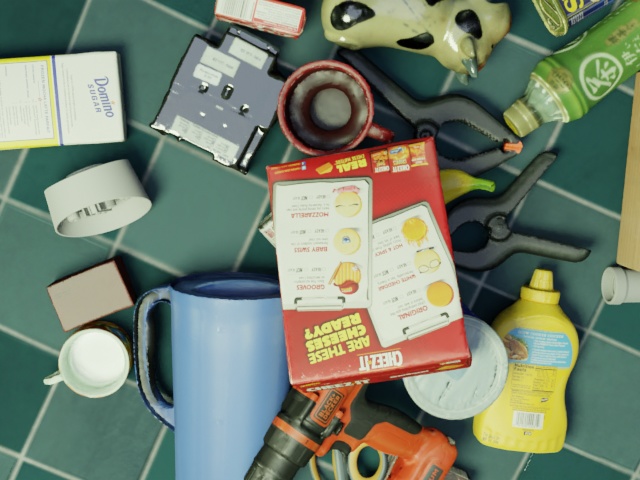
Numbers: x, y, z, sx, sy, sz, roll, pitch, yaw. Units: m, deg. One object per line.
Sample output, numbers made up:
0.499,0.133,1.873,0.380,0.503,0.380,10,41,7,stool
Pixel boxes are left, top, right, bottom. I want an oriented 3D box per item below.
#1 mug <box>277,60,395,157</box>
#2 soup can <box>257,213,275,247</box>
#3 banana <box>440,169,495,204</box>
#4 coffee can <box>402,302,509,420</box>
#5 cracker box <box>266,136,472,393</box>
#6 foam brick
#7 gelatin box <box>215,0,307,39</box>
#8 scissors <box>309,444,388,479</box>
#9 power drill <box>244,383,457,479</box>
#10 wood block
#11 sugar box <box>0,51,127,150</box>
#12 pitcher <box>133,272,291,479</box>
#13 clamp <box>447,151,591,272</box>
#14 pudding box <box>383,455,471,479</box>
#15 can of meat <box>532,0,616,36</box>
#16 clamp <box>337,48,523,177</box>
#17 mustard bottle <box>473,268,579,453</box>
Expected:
0.020,-0.124,1.055,0.117,0.081,0.093,22,97,3,mug
-0.007,0.001,1.103,0.068,0.068,0.102,-43,96,2,soup can
0.095,-0.006,1.101,0.070,0.037,0.198,49,119,23,banana
0.126,0.114,1.085,0.103,0.140,0.103,0,96,-3,coffee can
0.044,0.024,0.999,0.164,0.072,0.214,-10,73,8,cracker box
-0.235,0.055,1.106,0.078,0.051,0.053,-21,96,-1,foam brick
-0.060,-0.226,1.072,0.089,0.073,0.030,13,97,-5,gelatin box
0.046,0.295,1.130,0.096,0.016,0.202,-23,79,19,scissors
0.034,0.213,1.063,0.187,0.057,0.184,37,83,-26,power drill
0.372,-0.069,1.101,0.091,0.090,0.206,4,96,-3,wood block
-0.289,-0.140,1.086,0.176,0.048,0.093,-4,97,-6,sugar box
-0.101,0.157,1.093,0.144,0.149,0.243,-3,101,-33,pitcher
0.197,-0.006,1.123,0.171,0.039,0.120,-27,81,6,clamp
0.099,0.287,1.154,0.090,0.039,0.113,24,94,-4,pudding box
0.257,-0.274,1.090,0.084,0.057,0.102,-30,98,-2,can of meat
0.104,-0.118,1.110,0.210,0.036,0.164,0,97,1,clamp
0.223,0.126,1.132,0.096,0.058,0.192,7,96,-5,mustard bottle
